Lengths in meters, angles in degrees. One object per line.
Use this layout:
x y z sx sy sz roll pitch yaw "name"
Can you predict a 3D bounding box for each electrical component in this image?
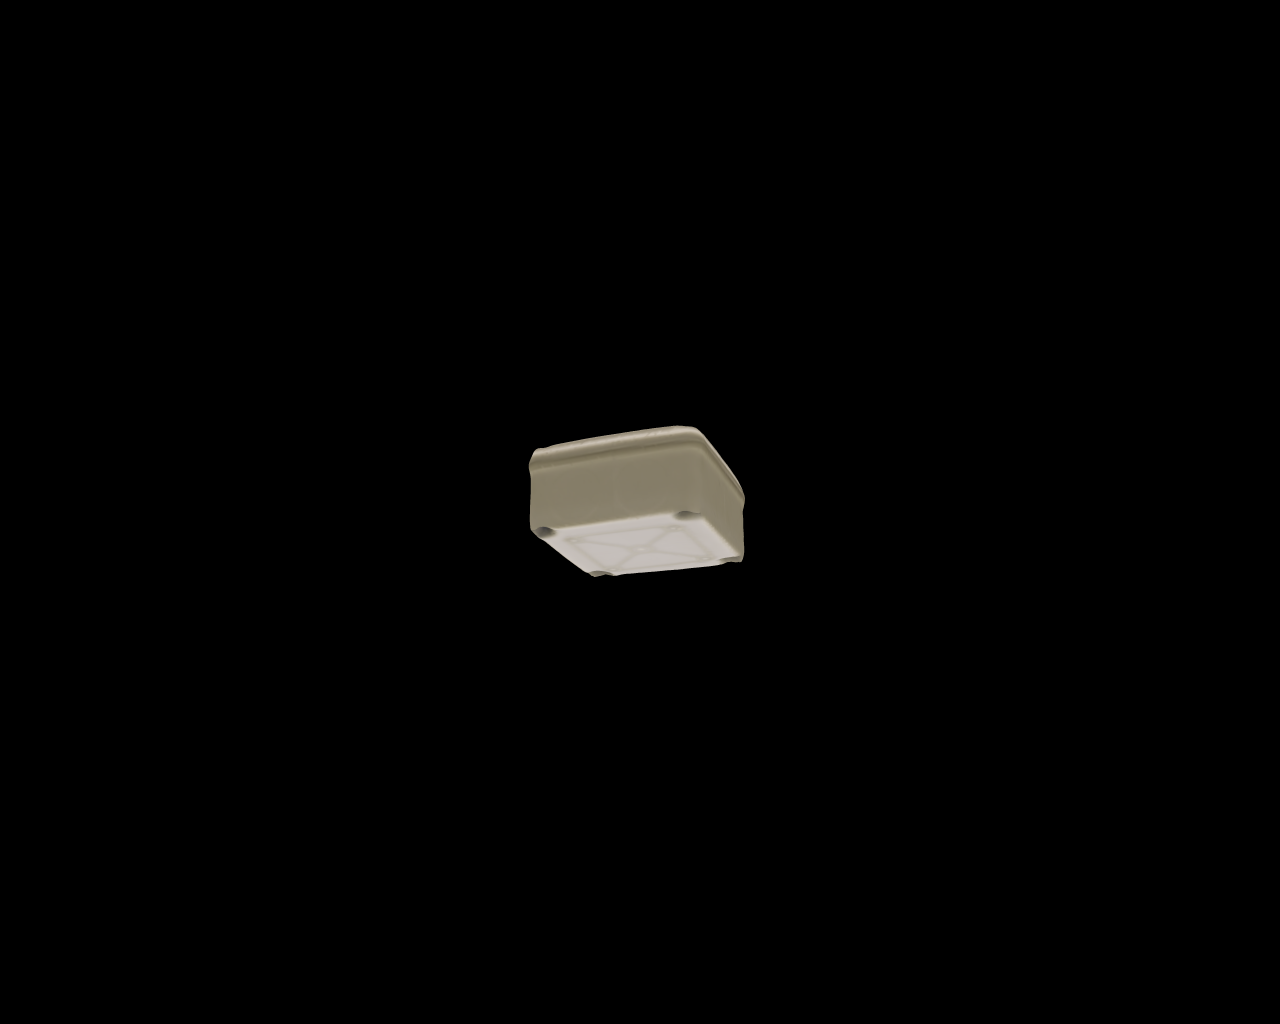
0.001 -0.003 0.650 0.109 0.056 0.108 -7 -21 18 "electrical component"
